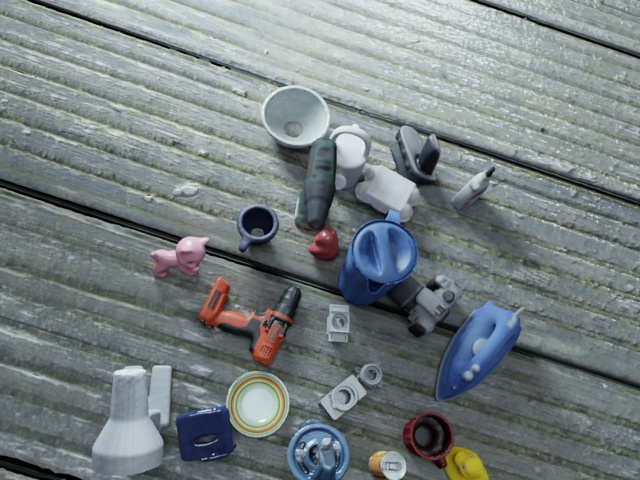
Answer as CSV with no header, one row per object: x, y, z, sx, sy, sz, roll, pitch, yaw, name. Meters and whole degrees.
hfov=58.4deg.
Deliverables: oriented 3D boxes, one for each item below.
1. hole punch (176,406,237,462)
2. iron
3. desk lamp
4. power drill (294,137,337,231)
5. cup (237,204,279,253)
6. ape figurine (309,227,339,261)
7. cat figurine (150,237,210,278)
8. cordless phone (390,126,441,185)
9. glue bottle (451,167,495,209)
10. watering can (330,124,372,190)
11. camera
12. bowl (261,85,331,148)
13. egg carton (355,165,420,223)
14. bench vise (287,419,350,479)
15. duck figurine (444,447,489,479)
-0.222,0.382,1.124,0.109,0.091,0.101,-8,72,-12,hole punch
0.348,0.244,1.236,0.118,0.141,0.259,40,70,7,iron
-0.343,0.324,1.059,0.118,0.213,0.203,0,70,-9,desk lamp
-0.007,-0.099,1.266,0.075,0.208,0.229,8,69,-6,power drill
-0.146,-0.012,1.274,0.091,0.095,0.118,28,69,2,cup
0.012,0.005,1.295,0.078,0.092,0.076,-28,77,-17,ape figurine
-0.298,0.031,1.222,0.128,0.117,0.067,-5,71,-10,cat figurine
0.242,-0.223,1.363,0.094,0.185,0.147,-16,74,-14,cordless phone
0.373,-0.130,1.357,0.078,0.173,0.037,-31,78,-17,glue bottle
0.063,-0.194,1.319,0.101,0.194,0.173,-2,71,-9,watering can
0.229,0.123,1.282,0.136,0.100,0.143,42,70,7,camera
-0.061,-0.287,1.397,0.167,0.074,0.167,3,70,-8,bowl
0.163,-0.110,1.372,0.150,0.069,0.107,28,69,2,egg carton
0.016,0.439,1.072,0.122,0.219,0.207,-23,75,-16,bench vise
0.309,0.472,1.179,0.104,0.086,0.078,42,70,7,duck figurine
